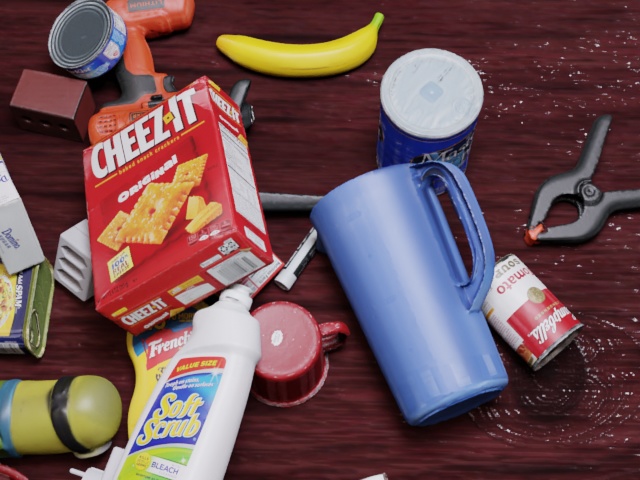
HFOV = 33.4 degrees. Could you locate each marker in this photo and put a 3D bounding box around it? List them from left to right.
[{"bbox_3d":[-0.008,0.001,1.140,0.020,0.020,0.121,31,71,13],"label":"marker"}]

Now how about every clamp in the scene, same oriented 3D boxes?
[{"bbox_3d":[-0.105,-0.048,1.141,0.210,0.036,0.164,-41,89,-2],"label":"clamp"},{"bbox_3d":[0.284,-0.058,1.148,0.171,0.039,0.120,-27,68,-10],"label":"clamp"}]

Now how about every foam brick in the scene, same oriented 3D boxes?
[{"bbox_3d":[-0.298,-0.151,1.194,0.078,0.053,0.051,12,68,7],"label":"foam brick"}]

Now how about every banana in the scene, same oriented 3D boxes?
[{"bbox_3d":[-0.019,-0.216,1.227,0.197,0.037,0.069,-7,52,-3],"label":"banana"}]

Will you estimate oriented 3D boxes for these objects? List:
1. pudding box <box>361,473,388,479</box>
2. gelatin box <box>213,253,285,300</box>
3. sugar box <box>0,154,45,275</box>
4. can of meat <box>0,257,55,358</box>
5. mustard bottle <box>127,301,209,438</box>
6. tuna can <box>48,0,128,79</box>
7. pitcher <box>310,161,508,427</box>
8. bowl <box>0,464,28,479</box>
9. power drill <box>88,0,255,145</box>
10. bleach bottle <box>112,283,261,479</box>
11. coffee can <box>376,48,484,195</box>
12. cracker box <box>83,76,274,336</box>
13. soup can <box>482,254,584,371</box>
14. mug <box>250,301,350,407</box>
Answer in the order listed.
[{"bbox_3d":[0.024,0.280,1.010,0.113,0.039,0.090,-18,68,-4],"label":"pudding box"},{"bbox_3d":[-0.093,0.022,1.109,0.089,0.030,0.073,45,77,-10],"label":"gelatin box"},{"bbox_3d":[-0.340,-0.055,1.101,0.048,0.093,0.176,-22,47,-14],"label":"sugar box"},{"bbox_3d":[-0.326,0.069,1.098,0.084,0.057,0.102,1,66,4],"label":"can of meat"},{"bbox_3d":[-0.145,0.113,1.074,0.096,0.058,0.191,-6,66,1],"label":"mustard bottle"},{"bbox_3d":[-0.255,-0.221,1.177,0.086,0.033,0.086,-9,68,24],"label":"tuna can"},{"bbox_3d":[0.098,0.050,1.053,0.145,0.149,0.243,-19,71,-10],"label":"pitcher"},{"bbox_3d":[-0.323,0.293,1.002,0.162,0.055,0.162,-1,67,1],"label":"bowl"},{"bbox_3d":[-0.172,-0.190,1.205,0.184,0.057,0.187,-7,67,-2],"label":"power drill"},{"bbox_3d":[-0.120,0.158,0.981,0.103,0.068,0.250,7,68,30],"label":"bleach bottle"},{"bbox_3d":[0.112,-0.120,1.124,0.103,0.140,0.103,0,67,1],"label":"coffee can"},{"bbox_3d":[-0.146,-0.037,1.047,0.164,0.072,0.214,-28,50,16],"label":"cracker box"},{"bbox_3d":[0.206,0.073,1.079,0.068,0.068,0.102,-37,70,-14],"label":"soup can"},{"bbox_3d":[-0.026,0.108,1.061,0.117,0.081,0.093,-15,67,-5],"label":"mug"}]
